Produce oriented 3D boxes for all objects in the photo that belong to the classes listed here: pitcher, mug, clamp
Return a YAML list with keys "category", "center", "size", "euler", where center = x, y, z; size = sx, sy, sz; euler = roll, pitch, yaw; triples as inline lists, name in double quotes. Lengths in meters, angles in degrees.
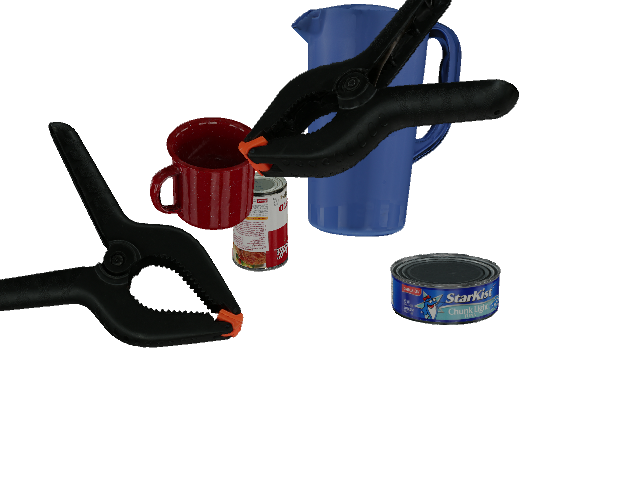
- category: "pitcher"
  center: [0.056, -0.131, 1.157]
  size: [0.149, 0.243, 0.144]
  euler: [9, 12, 28]
- category: "mug"
  center: [-0.117, -0.061, 1.067]
  size: [0.117, 0.081, 0.093]
  euler: [-25, 48, -31]
- category: "clamp"
  center: [0.034, -0.083, 0.652]
  size: [0.171, 0.120, 0.039]
  euler: [-36, -46, 5]
- category: "clamp"
  center: [-0.150, 0.009, 0.790]
  size: [0.210, 0.164, 0.036]
  euler: [20, -20, 0]

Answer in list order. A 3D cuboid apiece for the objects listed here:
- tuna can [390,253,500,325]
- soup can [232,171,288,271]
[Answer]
- category: "tuna can"
  center: [0.098, 0.037, 0.838]
  size: [0.086, 0.034, 0.086]
  euler: [-1, 15, 0]
- category: "soup can"
  center: [-0.073, -0.024, 1.274]
  size: [0.068, 0.102, 0.068]
  euler: [0, 27, 0]
